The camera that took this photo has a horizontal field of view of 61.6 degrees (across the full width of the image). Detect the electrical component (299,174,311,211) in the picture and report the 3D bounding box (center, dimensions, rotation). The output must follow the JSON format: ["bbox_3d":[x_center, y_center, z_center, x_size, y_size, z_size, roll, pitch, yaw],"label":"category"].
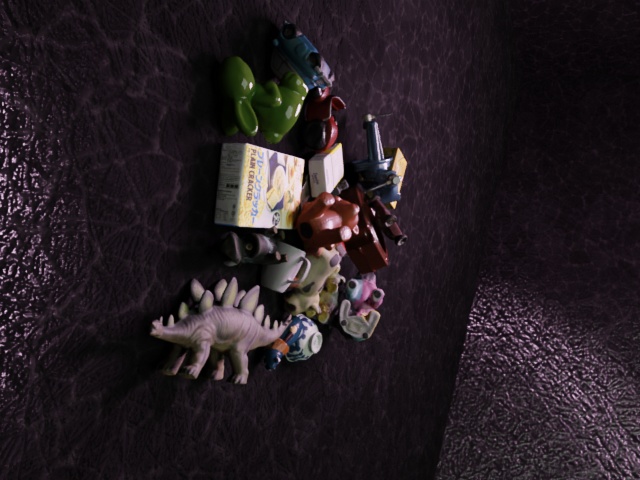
[{"bbox_3d":[-0.055,-0.116,1.252,0.078,0.045,0.102,80,31,-60],"label":"electrical component"}]

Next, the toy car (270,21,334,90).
[{"bbox_3d":[-0.048,-0.368,1.129,0.103,0.162,0.109,-37,159,11],"label":"toy car"}]

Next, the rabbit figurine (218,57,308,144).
[{"bbox_3d":[-0.134,-0.270,1.032,0.170,0.121,0.159,30,77,-40],"label":"rabbit figurine"}]

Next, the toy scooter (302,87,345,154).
[{"bbox_3d":[0.015,-0.299,1.300,0.135,0.075,0.183,-6,98,-61],"label":"toy scooter"}]

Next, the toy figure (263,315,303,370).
[{"bbox_3d":[-0.092,0.239,1.252,0.154,0.058,0.064,-51,160,-47],"label":"toy figure"}]

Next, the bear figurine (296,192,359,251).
[{"bbox_3d":[0.041,-0.049,1.211,0.196,0.132,0.120,-21,85,-47],"label":"bear figurine"}]

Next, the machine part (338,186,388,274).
[{"bbox_3d":[0.109,-0.027,1.431,0.201,0.087,0.201,51,22,-52],"label":"machine part"}]

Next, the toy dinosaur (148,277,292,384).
[{"bbox_3d":[-0.175,0.177,1.048,0.471,0.105,0.198,35,63,-63],"label":"toy dinosaur"}]

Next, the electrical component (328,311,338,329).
[{"bbox_3d":[0.087,0.228,1.513,0.075,0.119,0.047,-37,129,-49],"label":"electrical component"}]

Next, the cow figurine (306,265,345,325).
[{"bbox_3d":[0.025,0.142,1.431,0.098,0.068,0.167,42,63,-63],"label":"cow figurine"}]

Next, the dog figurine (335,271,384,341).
[{"bbox_3d":[0.107,0.173,1.468,0.219,0.109,0.191,66,39,-86],"label":"dog figurine"}]

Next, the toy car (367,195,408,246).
[{"bbox_3d":[0.175,-0.047,1.423,0.053,0.089,0.202,-36,152,6],"label":"toy car"}]

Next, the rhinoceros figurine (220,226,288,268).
[{"bbox_3d":[-0.134,0.015,1.083,0.190,0.112,0.073,13,69,-73],"label":"rhinoceros figurine"}]

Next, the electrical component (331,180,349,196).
[{"bbox_3d":[0.028,-0.124,1.376,0.021,0.094,0.063,60,5,-15],"label":"electrical component"}]

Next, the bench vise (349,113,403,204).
[{"bbox_3d":[0.149,-0.220,1.461,0.224,0.129,0.240,-125,-154,-77],"label":"bench vise"}]

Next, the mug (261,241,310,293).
[{"bbox_3d":[-0.078,0.066,1.197,0.107,0.110,0.080,-66,158,-3],"label":"mug"}]

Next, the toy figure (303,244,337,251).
[{"bbox_3d":[-0.004,-0.002,1.321,0.082,0.089,0.179,-31,126,-45],"label":"toy figure"}]

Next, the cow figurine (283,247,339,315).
[{"bbox_3d":[-0.024,0.096,1.275,0.127,0.086,0.195,26,105,-33],"label":"cow figurine"}]

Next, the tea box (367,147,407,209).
[{"bbox_3d":[0.210,-0.194,1.681,0.098,0.068,0.169,46,56,-55],"label":"tea box"}]
